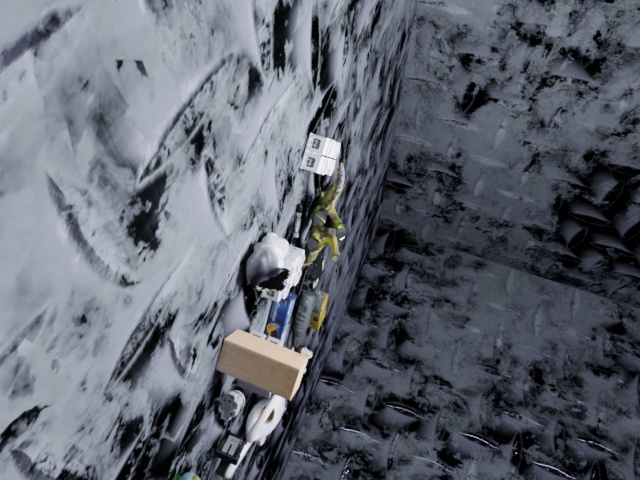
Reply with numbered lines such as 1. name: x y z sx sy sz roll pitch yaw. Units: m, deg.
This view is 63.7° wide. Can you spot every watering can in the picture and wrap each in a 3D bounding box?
1. watering can: -0.218 0.658 1.823 0.347 0.104 0.224 -57 172 1

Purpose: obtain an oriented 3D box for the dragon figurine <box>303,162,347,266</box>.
1. dragon figurine: 0.005 -0.084 1.675 0.247 0.122 0.404 -122 -137 -63

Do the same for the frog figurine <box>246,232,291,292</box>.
1. frog figurine: -0.135 0.044 1.306 0.134 0.123 0.163 74 -1 -56
